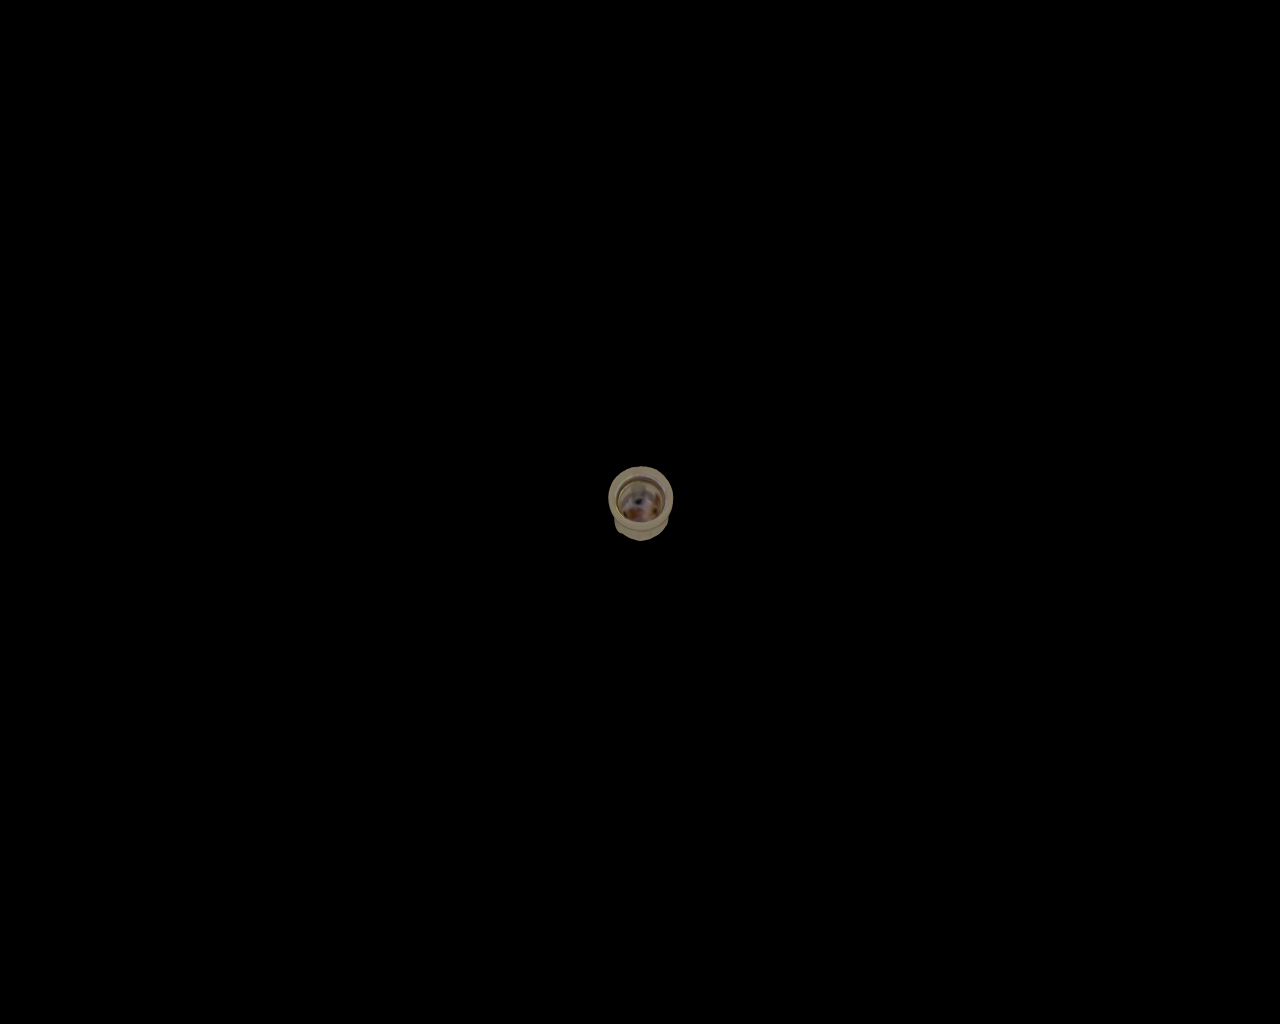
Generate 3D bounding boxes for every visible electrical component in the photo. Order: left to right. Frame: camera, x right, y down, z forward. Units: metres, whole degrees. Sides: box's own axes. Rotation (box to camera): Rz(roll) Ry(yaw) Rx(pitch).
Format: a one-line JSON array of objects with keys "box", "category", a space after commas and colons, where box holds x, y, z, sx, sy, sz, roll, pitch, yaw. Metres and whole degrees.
[{"box": [0.001, -0.003, 0.650, 0.040, 0.040, 0.046, 0, -20, 0], "category": "electrical component"}]
